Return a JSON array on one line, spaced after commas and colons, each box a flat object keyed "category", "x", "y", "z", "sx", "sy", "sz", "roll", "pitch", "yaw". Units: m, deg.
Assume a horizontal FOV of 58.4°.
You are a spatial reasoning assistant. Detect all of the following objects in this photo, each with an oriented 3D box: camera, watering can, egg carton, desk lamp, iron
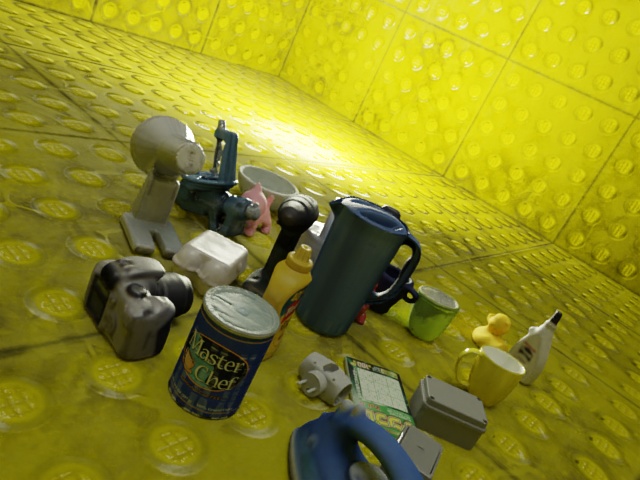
[{"category": "camera", "x": -0.241, "y": 0.083, "z": 0.815, "sx": 0.137, "sy": 0.101, "sz": 0.142, "roll": 2, "pitch": 31, "yaw": -48}, {"category": "watering can", "x": 0.011, "y": 0.003, "z": 1.177, "sx": 0.173, "sy": 0.194, "sz": 0.100, "roll": 19, "pitch": 21, "yaw": -19}, {"category": "egg carton", "x": -0.193, "y": 0.041, "z": 1.020, "sx": 0.107, "sy": 0.069, "sz": 0.150, "roll": 27, "pitch": 20, "yaw": 3}, {"category": "desk lamp", "x": -0.285, "y": -0.107, "z": 1.061, "sx": 0.118, "sy": 0.213, "sz": 0.202, "roll": 10, "pitch": 26, "yaw": -37}, {"category": "iron", "x": 0.050, "y": 0.269, "z": 0.653, "sx": 0.119, "sy": 0.141, "sz": 0.257, "roll": 10, "pitch": 26, "yaw": -38}]

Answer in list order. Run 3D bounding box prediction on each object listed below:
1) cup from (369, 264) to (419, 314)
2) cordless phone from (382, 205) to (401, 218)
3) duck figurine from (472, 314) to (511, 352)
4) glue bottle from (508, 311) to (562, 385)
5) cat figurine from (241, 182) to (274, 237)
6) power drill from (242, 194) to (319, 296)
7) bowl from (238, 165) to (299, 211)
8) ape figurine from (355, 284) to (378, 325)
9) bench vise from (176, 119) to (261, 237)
[{"category": "cup", "x": 0.150, "y": 0.116, "z": 1.213, "sx": 0.117, "sy": 0.095, "sz": 0.092, "roll": 39, "pitch": 24, "yaw": 32}, {"category": "cordless phone", "x": 0.099, "y": -0.015, "z": 1.342, "sx": 0.147, "sy": 0.185, "sz": 0.094, "roll": 28, "pitch": 20, "yaw": 6}, {"category": "duck figurine", "x": 0.401, "y": 0.211, "z": 1.300, "sx": 0.078, "sy": 0.086, "sz": 0.104, "roll": 19, "pitch": 22, "yaw": -20}, {"category": "glue bottle", "x": 0.463, "y": 0.222, "z": 1.222, "sx": 0.037, "sy": 0.173, "sz": 0.078, "roll": 9, "pitch": 26, "yaw": -39}, {"category": "cat figurine", "x": -0.143, "y": -0.072, "z": 1.286, "sx": 0.067, "sy": 0.117, "sz": 0.128, "roll": 33, "pitch": 21, "yaw": 18}, {"category": "power drill", "x": -0.065, "y": 0.007, "z": 1.055, "sx": 0.075, "sy": 0.208, "sz": 0.230, "roll": 27, "pitch": 20, "yaw": 2}, {"category": "bowl", "x": -0.143, "y": -0.123, "z": 1.472, "sx": 0.167, "sy": 0.074, "sz": 0.167, "roll": 23, "pitch": 20, "yaw": -9}, {"category": "ape figurine", "x": 0.085, "y": 0.111, "z": 1.152, "sx": 0.076, "sy": 0.092, "sz": 0.078, "roll": 38, "pitch": 23, "yaw": 28}, {"category": "bench vise", "x": -0.196, "y": -0.128, "z": 1.212, "sx": 0.207, "sy": 0.219, "sz": 0.121, "roll": 28, "pitch": 20, "yaw": 4}]
